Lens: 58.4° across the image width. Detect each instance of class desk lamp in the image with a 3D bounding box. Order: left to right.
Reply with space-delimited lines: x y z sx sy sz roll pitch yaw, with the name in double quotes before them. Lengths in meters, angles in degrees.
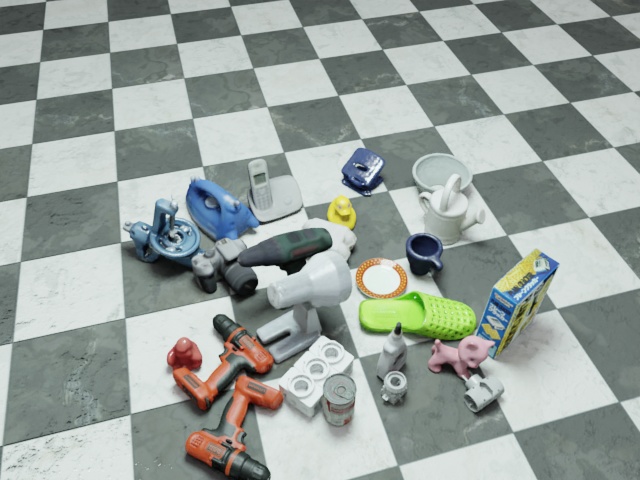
"desk lamp" -0.036 0.140 1.253 0.204 0.214 0.117 -27 53 -22

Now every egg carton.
"egg carton" 0.014 0.005 1.473 0.150 0.069 0.107 16 50 14

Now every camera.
"camera" -0.222 0.072 1.390 0.143 0.101 0.136 -27 53 -22

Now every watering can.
"watering can" 0.337 -0.085 1.472 0.172 0.194 0.101 10 49 9

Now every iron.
"iron" -0.285 -0.103 1.521 0.257 0.141 0.119 33 56 26

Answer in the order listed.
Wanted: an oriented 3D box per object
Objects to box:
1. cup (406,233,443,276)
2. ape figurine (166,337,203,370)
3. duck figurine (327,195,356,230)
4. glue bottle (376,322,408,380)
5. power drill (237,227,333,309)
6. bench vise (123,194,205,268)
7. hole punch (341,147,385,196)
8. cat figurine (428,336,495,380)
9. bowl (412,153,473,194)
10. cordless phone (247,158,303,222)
"cup" 0.261 0.052 1.415 0.092 0.095 0.117 -23 52 -19
"ape figurine" -0.293 0.244 1.240 0.077 0.092 0.076 14 49 12
"duck figurine" 0.059 -0.085 1.544 0.077 0.086 0.104 -11 49 -10
"glue bottle" 0.156 0.226 1.204 0.037 0.173 0.078 32 55 26
"power drill" -0.077 0.063 1.326 0.230 0.208 0.075 -25 52 -21
"bench vise" -0.391 -0.019 1.391 0.207 0.220 0.121 0 48 0
"hole punch" 0.124 -0.197 1.642 0.108 0.091 0.101 32 55 25
"cat figurine" 0.304 0.240 1.230 0.127 0.118 0.067 11 49 9
"bowl" 0.343 -0.168 1.628 0.167 0.075 0.167 0 48 0
"cordless phone" -0.125 -0.147 1.532 0.148 0.185 0.094 -22 52 -19
